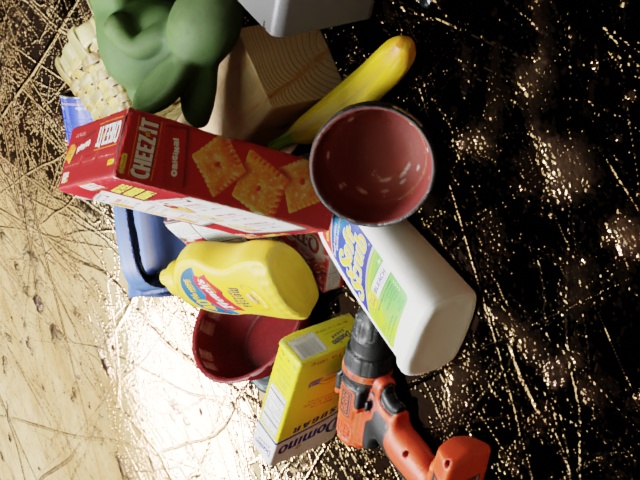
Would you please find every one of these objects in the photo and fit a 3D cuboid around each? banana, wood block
[{"bbox_3d":[0.032,-0.132,0.971,0.037,0.069,0.198,50,134,-4],"label":"banana"},{"bbox_3d":[-0.068,-0.133,1.106,0.206,0.090,0.090,-41,69,56],"label":"wood block"}]

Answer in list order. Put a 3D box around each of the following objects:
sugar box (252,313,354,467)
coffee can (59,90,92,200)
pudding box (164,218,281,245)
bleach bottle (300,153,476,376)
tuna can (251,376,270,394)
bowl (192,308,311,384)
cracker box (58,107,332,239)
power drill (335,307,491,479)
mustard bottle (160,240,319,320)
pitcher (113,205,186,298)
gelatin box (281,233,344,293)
[{"bbox_3d":[-0.012,0.164,1.150,0.048,0.093,0.176,48,141,34],"label":"sugar box"},{"bbox_3d":[-0.289,-0.134,1.440,0.103,0.102,0.140,19,119,53],"label":"coffee can"},{"bbox_3d":[-0.103,-0.007,1.174,0.090,0.039,0.113,-9,142,37],"label":"pudding box"},{"bbox_3d":[0.046,0.007,1.020,0.251,0.068,0.103,51,142,36],"label":"bleach bottle"},{"bbox_3d":[-0.060,0.139,1.270,0.086,0.033,0.086,30,128,48],"label":"tuna can"},{"bbox_3d":[-0.065,0.096,1.192,0.162,0.162,0.055,31,173,48],"label":"bowl"},{"bbox_3d":[-0.115,-0.058,1.002,0.164,0.213,0.072,-4,74,60],"label":"cracker box"},{"bbox_3d":[0.085,0.172,1.039,0.188,0.057,0.184,46,143,42],"label":"power drill"},{"bbox_3d":[-0.100,0.041,1.141,0.192,0.058,0.096,0,141,39],"label":"mustard bottle"},{"bbox_3d":[-0.189,-0.053,1.278,0.149,0.144,0.243,168,91,-72],"label":"pitcher"},{"bbox_3d":[-0.008,0.001,1.128,0.089,0.030,0.073,42,136,41],"label":"gelatin box"}]
